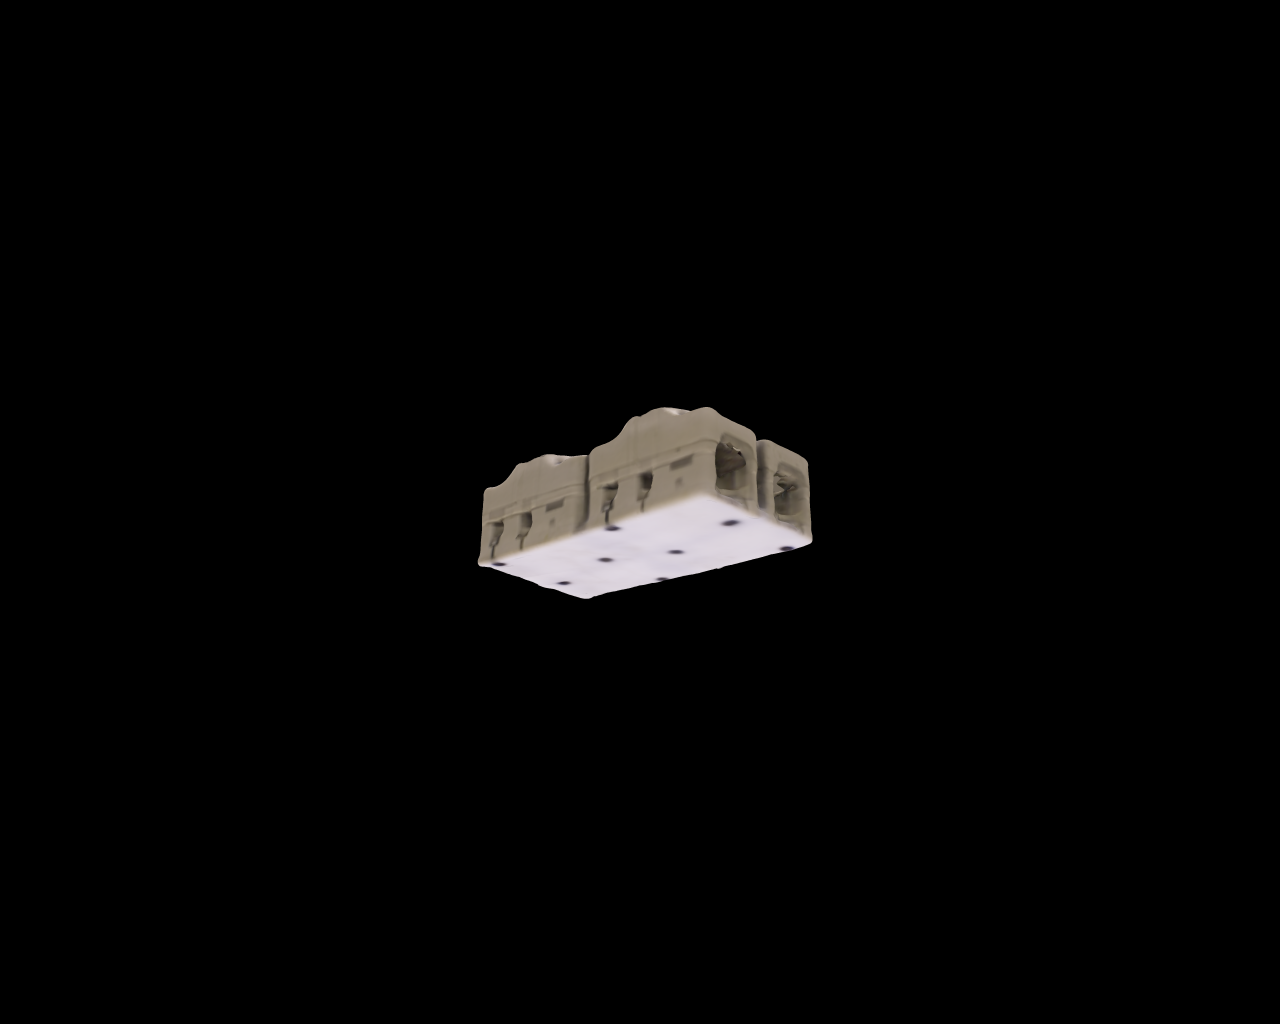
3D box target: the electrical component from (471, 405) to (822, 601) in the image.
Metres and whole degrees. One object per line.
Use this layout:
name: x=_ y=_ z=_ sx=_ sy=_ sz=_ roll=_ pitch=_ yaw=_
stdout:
electrical component: x=0.001 y=-0.003 z=0.650 sx=0.186 sy=0.060 sz=0.105 roll=-17 pitch=-27 yaw=38
